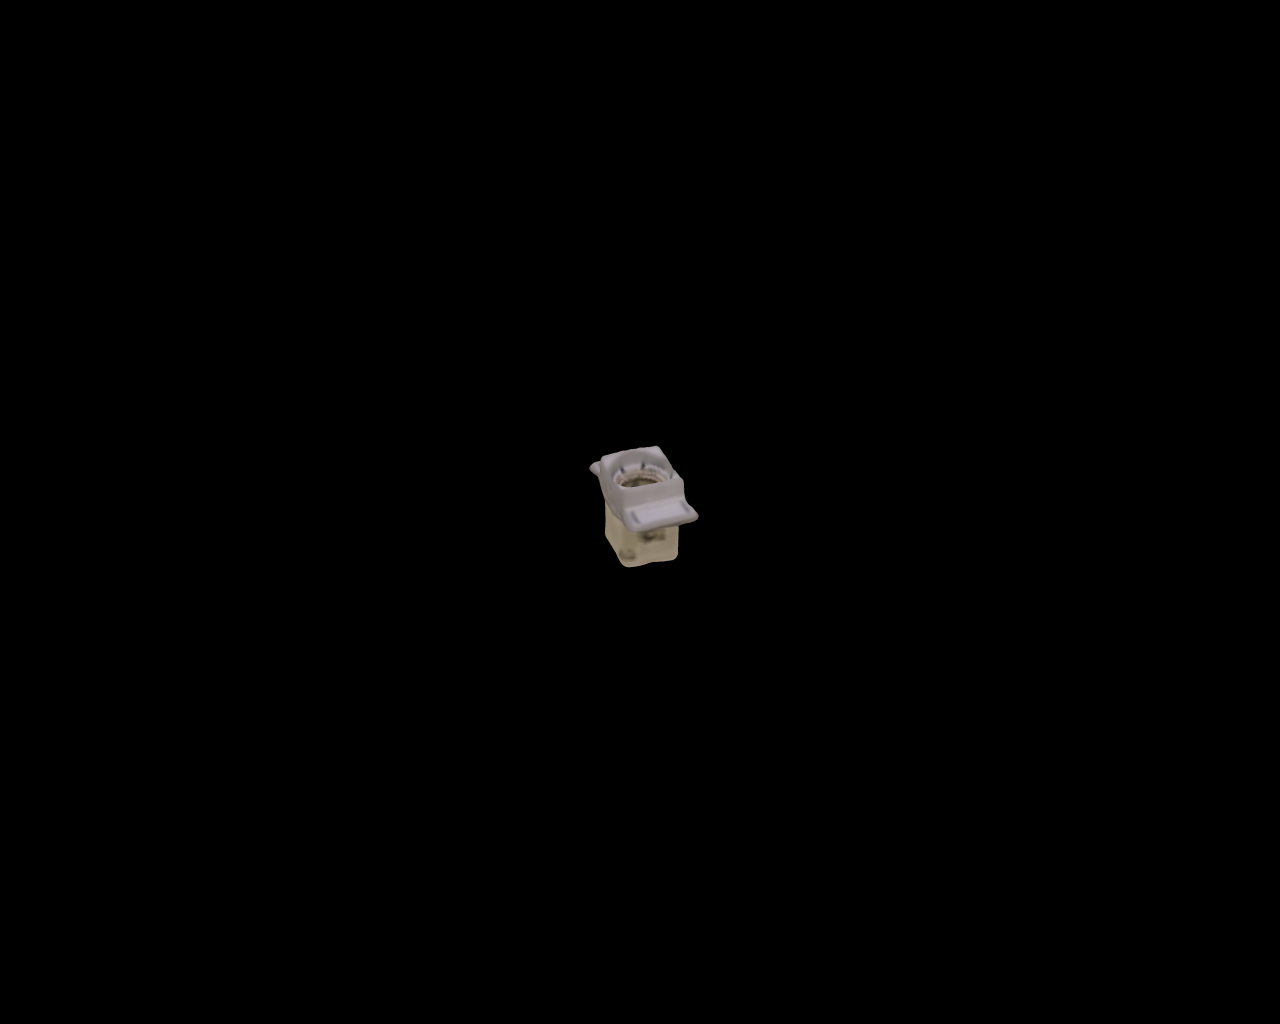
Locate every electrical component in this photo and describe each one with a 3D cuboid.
[{"bbox_3d":[0.001,-0.003,0.650,0.042,0.063,0.081,-10,35,-15],"label":"electrical component"}]
